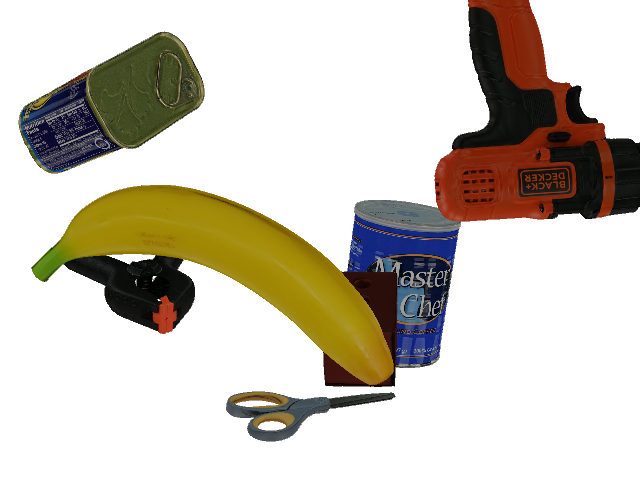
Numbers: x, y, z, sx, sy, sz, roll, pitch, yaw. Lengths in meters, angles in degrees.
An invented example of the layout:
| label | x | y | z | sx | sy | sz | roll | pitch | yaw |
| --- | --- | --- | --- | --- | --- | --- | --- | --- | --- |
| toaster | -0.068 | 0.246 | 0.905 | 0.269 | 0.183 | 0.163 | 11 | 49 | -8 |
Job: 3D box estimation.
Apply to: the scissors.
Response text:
| label | x | y | z | sx | sy | sz | roll | pitch | yaw |
| --- | --- | --- | --- | --- | --- | --- | --- | --- | --- |
| scissors | -0.004 | 0.194 | 1.194 | 0.201 | 0.016 | 0.096 | 3 | 23 | -11 |

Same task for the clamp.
| label | x | y | z | sx | sy | sz | roll | pitch | yaw |
| --- | --- | --- | --- | --- | --- | --- | --- | --- | --- |
| clamp | -0.153 | 0.034 | 0.972 | 0.120 | 0.039 | 0.172 | -15 | 30 | -27 |

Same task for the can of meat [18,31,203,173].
| label | x | y | z | sx | sy | sz | roll | pitch | yaw |
| --- | --- | --- | --- | --- | --- | --- | --- | --- | --- |
| can of meat | -0.143 | -0.092 | 0.726 | 0.084 | 0.057 | 0.101 | -15 | 19 | 39 |

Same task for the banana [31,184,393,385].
| label | x | y | z | sx | sy | sz | roll | pitch | yaw |
| --- | --- | --- | --- | --- | --- | --- | --- | --- | --- |
| banana | -0.049 | 0.014 | 0.556 | 0.198 | 0.070 | 0.037 | 17 | 11 | 9 |

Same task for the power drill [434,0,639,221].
| label | x | y | z | sx | sy | sz | roll | pitch | yaw |
| --- | --- | --- | --- | --- | --- | --- | --- | --- | --- |
| power drill | 0.162 | -0.107 | 0.694 | 0.184 | 0.187 | 0.057 | -4 | 1 | -3 |

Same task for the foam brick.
| label | x | y | z | sx | sy | sz | roll | pitch | yaw |
| --- | --- | --- | --- | --- | --- | --- | --- | --- | --- |
| foam brick | 0.030 | 0.064 | 0.782 | 0.053 | 0.051 | 0.078 | 0 | 31 | 4 |

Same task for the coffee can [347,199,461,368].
| label | x | y | z | sx | sy | sz | roll | pitch | yaw |
| --- | --- | --- | --- | --- | --- | --- | --- | --- | --- |
| coffee can | 0.075 | 0.040 | 1.035 | 0.103 | 0.140 | 0.103 | 7 | 13 | -2 |
